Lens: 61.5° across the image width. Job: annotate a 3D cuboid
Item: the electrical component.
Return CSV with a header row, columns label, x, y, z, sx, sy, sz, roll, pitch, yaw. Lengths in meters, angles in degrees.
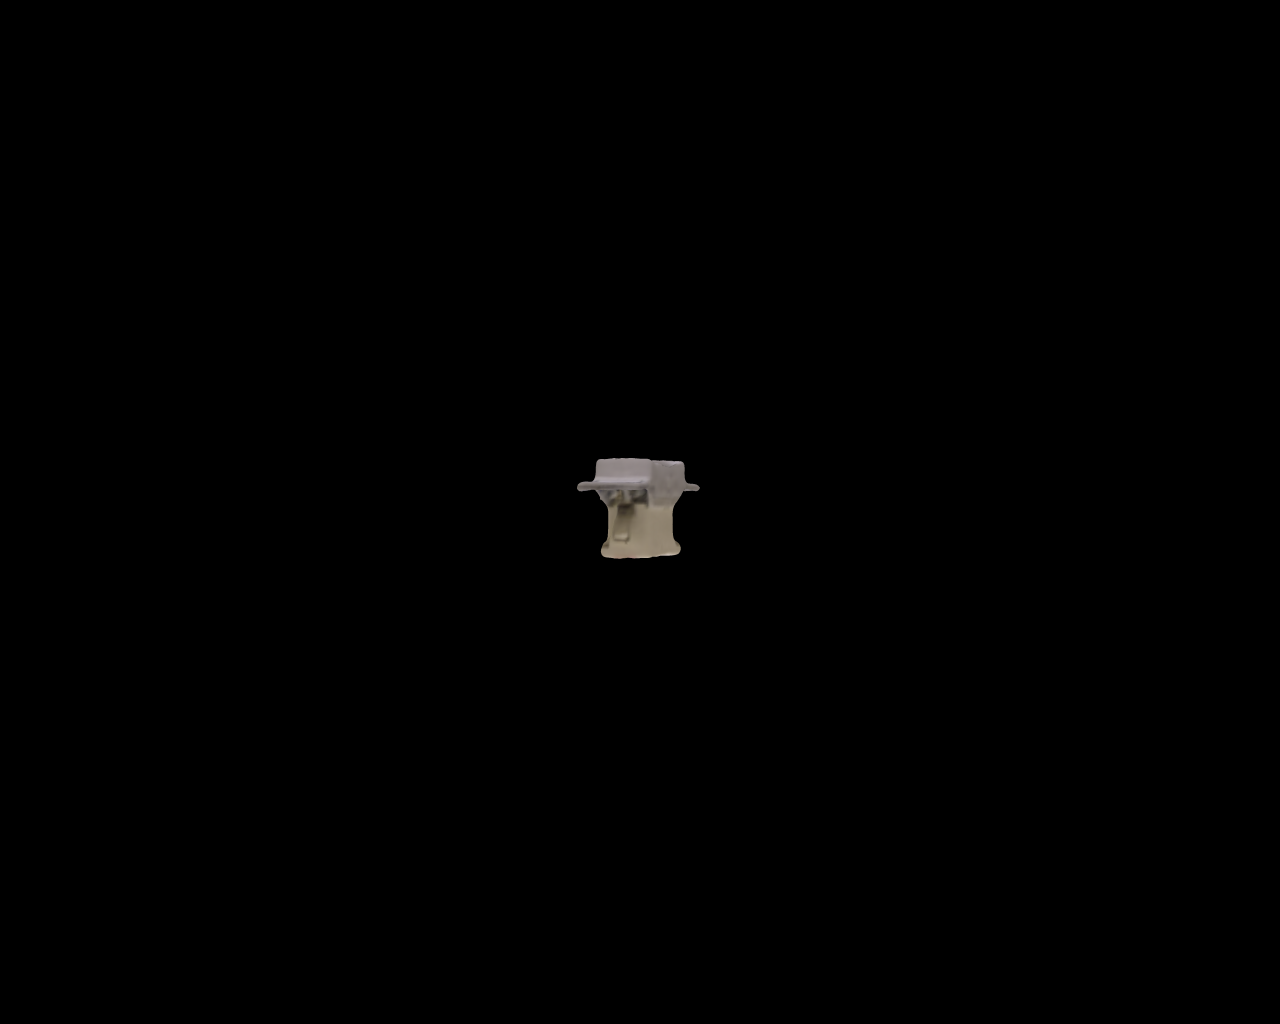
label,x,y,z,sx,sy,sz,roll,pitch,yaw
electrical component,0.001,-0.003,0.650,0.042,0.063,0.081,0,0,32
